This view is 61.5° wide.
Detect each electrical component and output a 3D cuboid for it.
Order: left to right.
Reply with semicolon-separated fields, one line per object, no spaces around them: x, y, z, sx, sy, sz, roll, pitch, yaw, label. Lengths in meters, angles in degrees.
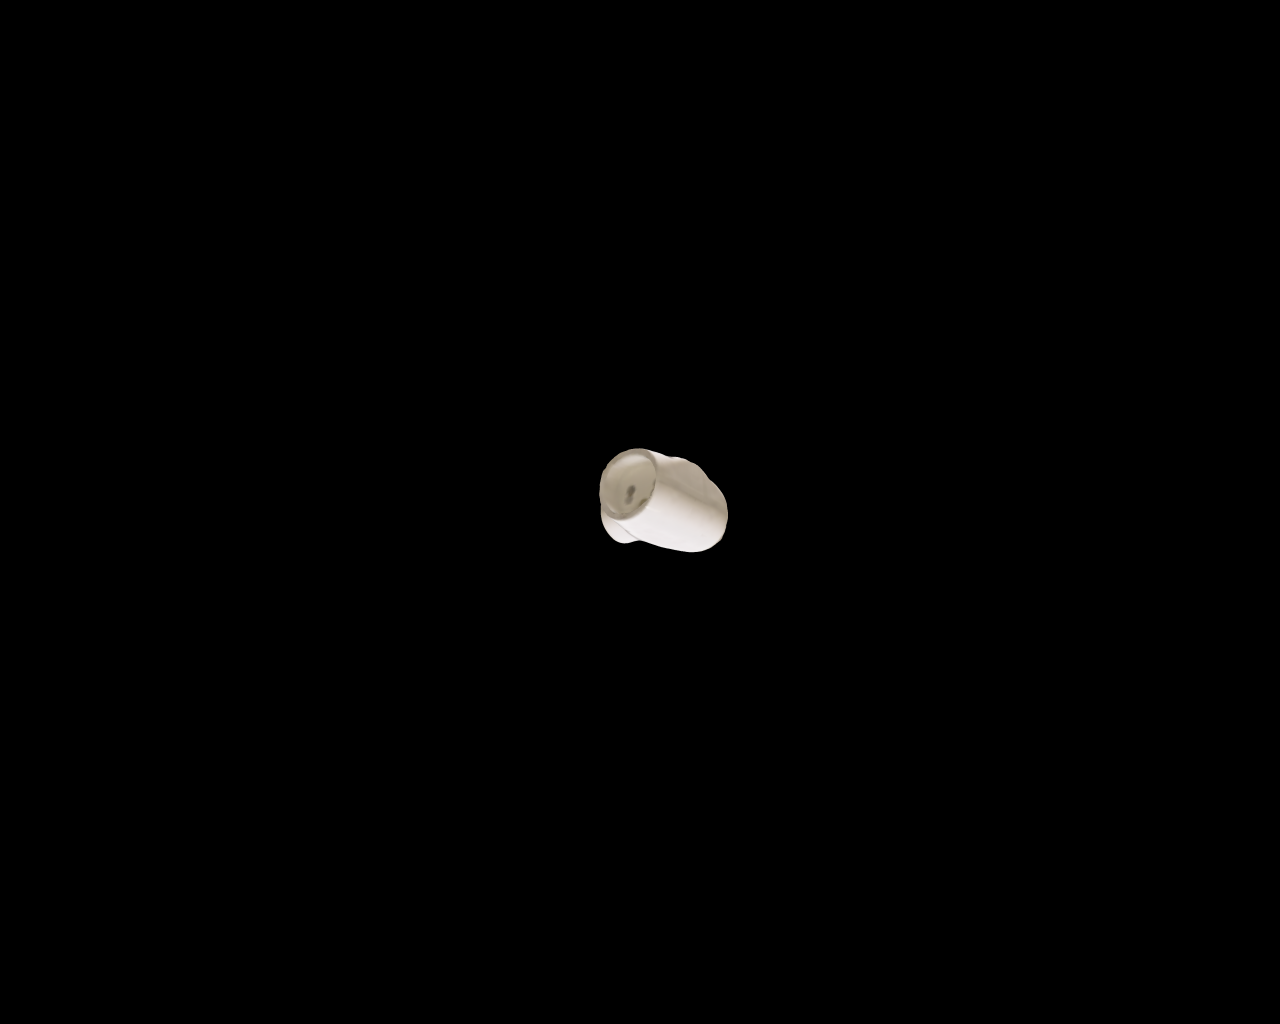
0.001;-0.003;0.650;0.079;0.044;0.077;-14;-24;33;electrical component
